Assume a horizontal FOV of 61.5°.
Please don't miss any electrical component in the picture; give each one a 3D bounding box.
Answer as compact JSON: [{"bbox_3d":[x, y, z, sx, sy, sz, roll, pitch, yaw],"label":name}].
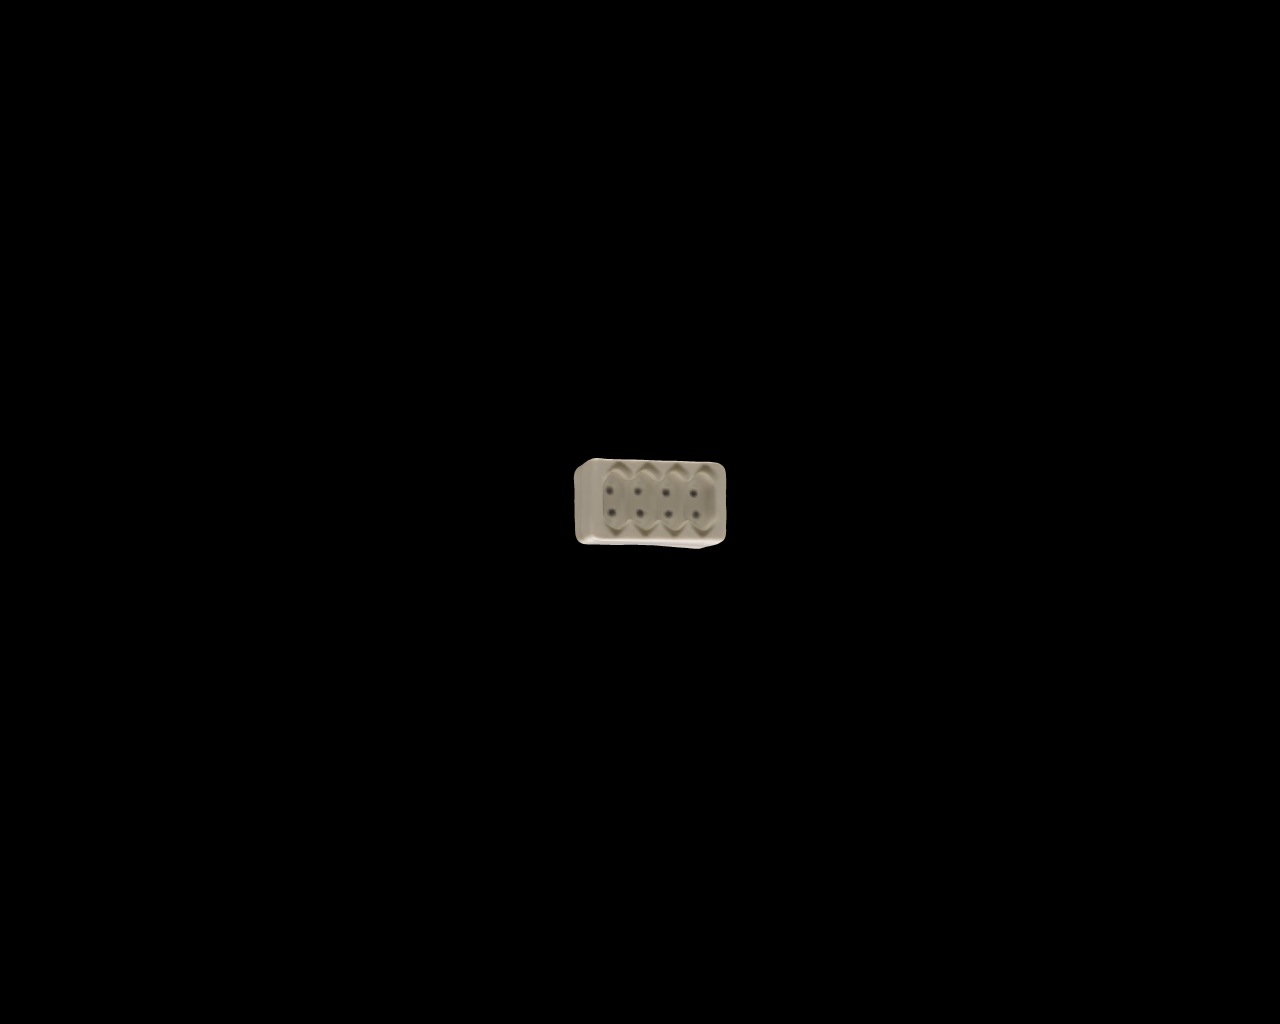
[{"bbox_3d":[0.001,-0.003,0.650,0.083,0.047,0.075,2,-7,-18],"label":"electrical component"}]
